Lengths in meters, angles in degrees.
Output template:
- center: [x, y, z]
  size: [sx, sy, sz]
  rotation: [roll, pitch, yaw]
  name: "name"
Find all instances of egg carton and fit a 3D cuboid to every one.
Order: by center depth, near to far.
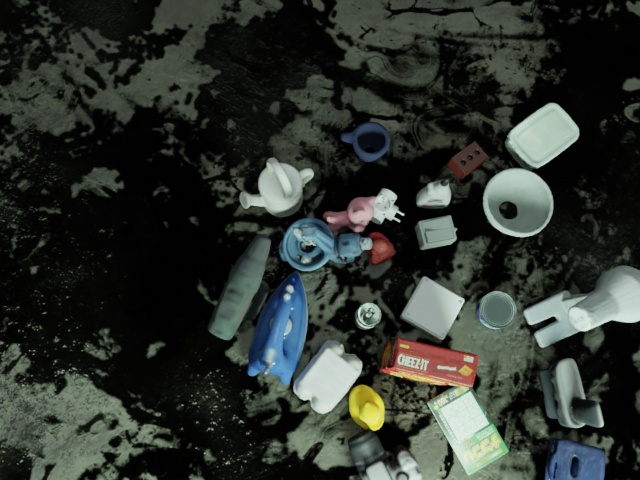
- center: [0.019, 0.304, 1.274]
  size: [0.107, 0.069, 0.150]
  rotation: [37, 79, 7]
  name: "egg carton"

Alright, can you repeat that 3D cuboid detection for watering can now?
- center: [-0.096, -0.120, 1.303]
  size: [0.101, 0.194, 0.173]
  rotation: [40, 79, 8]
  name: "watering can"

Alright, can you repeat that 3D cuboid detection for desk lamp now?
- center: [0.587, 0.151, 1.248]
  size: [0.203, 0.213, 0.118]
  rotation: [-24, 79, -6]
  name: "desk lamp"

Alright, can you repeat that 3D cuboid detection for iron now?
- center: [-0.085, 0.181, 1.262]
  size: [0.118, 0.141, 0.258]
  rotation: [13, 77, 2]
  name: "iron"

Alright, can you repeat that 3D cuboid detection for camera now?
- center: [0.129, 0.473, 1.222]
  size: [0.143, 0.101, 0.137]
  rotation: [-24, 79, -6]
  name: "camera"

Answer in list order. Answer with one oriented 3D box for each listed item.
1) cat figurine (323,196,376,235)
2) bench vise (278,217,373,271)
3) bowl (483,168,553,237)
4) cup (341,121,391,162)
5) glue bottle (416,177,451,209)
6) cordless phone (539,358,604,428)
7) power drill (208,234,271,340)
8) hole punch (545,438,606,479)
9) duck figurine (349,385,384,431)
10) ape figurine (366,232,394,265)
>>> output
- center: [0.072, -0.059, 1.333]
  size: [0.128, 0.118, 0.067]
  rotation: [-13, 78, -4]
  name: "cat figurine"
- center: [0.008, -0.007, 1.267]
  size: [0.207, 0.220, 0.121]
  rotation: [-19, 78, -5]
  name: "bench vise"
- center: [0.463, -0.082, 1.369]
  size: [0.167, 0.075, 0.167]
  rotation: [0, 77, -1]
  name: "bowl"
- center: [0.106, -0.229, 1.384]
  size: [0.117, 0.095, 0.092]
  rotation: [8, 77, 1]
  name: "cup"
- center: [0.272, -0.112, 1.321]
  size: [0.078, 0.173, 0.037]
  rotation: [-1, 77, -1]
  name: "glue bottle"
- center: [0.552, 0.328, 1.222]
  size: [0.094, 0.185, 0.147]
  rotation: [-10, 77, -3]
  name: "cordless phone"
- center: [-0.163, 0.107, 1.243]
  size: [0.075, 0.208, 0.230]
  rotation: [24, 78, 5]
  name: "power drill"
- center: [0.547, 0.491, 1.233]
  size: [0.101, 0.091, 0.109]
  rotation: [13, 77, 2]
  name: "hole punch"
- center: [0.104, 0.369, 1.252]
  size: [0.077, 0.086, 0.104]
  rotation: [-23, 79, -6]
  name: "duck figurine"
- center: [0.137, 0.019, 1.330]
  size: [0.076, 0.092, 0.078]
  rotation: [19, 77, 3]
  name: "ape figurine"
